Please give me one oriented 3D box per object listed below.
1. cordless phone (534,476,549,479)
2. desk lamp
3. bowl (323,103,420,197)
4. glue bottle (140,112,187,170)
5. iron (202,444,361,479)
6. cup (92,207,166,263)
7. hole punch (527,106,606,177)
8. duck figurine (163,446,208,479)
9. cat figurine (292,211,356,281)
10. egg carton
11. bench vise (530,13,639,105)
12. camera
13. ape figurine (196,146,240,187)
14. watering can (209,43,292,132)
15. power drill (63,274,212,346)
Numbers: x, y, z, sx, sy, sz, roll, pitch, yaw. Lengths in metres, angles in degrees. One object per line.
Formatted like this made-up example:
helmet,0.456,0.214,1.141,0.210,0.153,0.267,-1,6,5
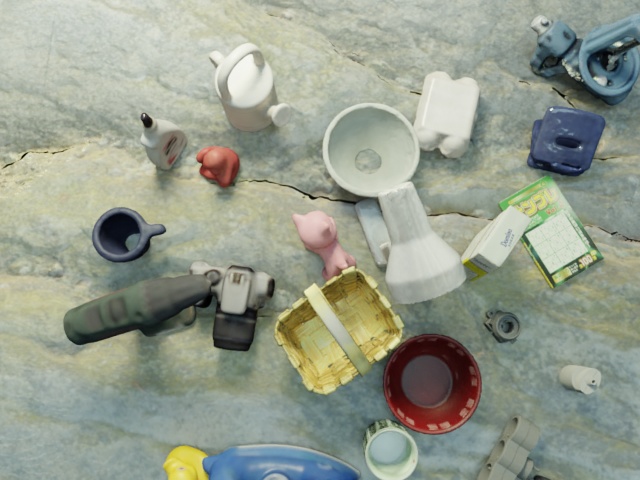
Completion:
cordless phone,0.389,0.436,0.859,0.147,0.185,0.094,20,82,3
desk lamp,0.134,0.000,0.911,0.118,0.213,0.203,-21,82,-3
bowl,0.087,-0.149,1.004,0.167,0.075,0.167,0,81,0
glue bottle,-0.270,-0.174,0.957,0.037,0.173,0.078,25,82,4
iron,-0.061,0.386,0.887,0.258,0.141,0.119,-4,81,-1
cup,-0.311,-0.005,0.970,0.117,0.095,0.092,-10,81,-2
hole punch,0.429,-0.171,1.000,0.108,0.091,0.101,12,81,2
duck figurine,-0.210,0.384,0.915,0.077,0.086,0.104,-42,83,-6
cat figurine,0.009,0.003,0.958,0.067,0.118,0.128,-34,83,-5
egg carton,0.225,-0.223,1.018,0.107,0.069,0.150,13,81,2
bench vise,0.456,-0.316,0.958,0.207,0.220,0.121,14,81,2
camera,-0.155,0.111,0.950,0.143,0.101,0.137,8,81,1
ape figurine,-0.178,-0.133,0.992,0.076,0.092,0.078,-24,82,-4
watering can,-0.119,-0.258,0.960,0.173,0.194,0.101,21,82,3
power drill,-0.264,0.106,0.896,0.229,0.208,0.075,-18,81,-3
